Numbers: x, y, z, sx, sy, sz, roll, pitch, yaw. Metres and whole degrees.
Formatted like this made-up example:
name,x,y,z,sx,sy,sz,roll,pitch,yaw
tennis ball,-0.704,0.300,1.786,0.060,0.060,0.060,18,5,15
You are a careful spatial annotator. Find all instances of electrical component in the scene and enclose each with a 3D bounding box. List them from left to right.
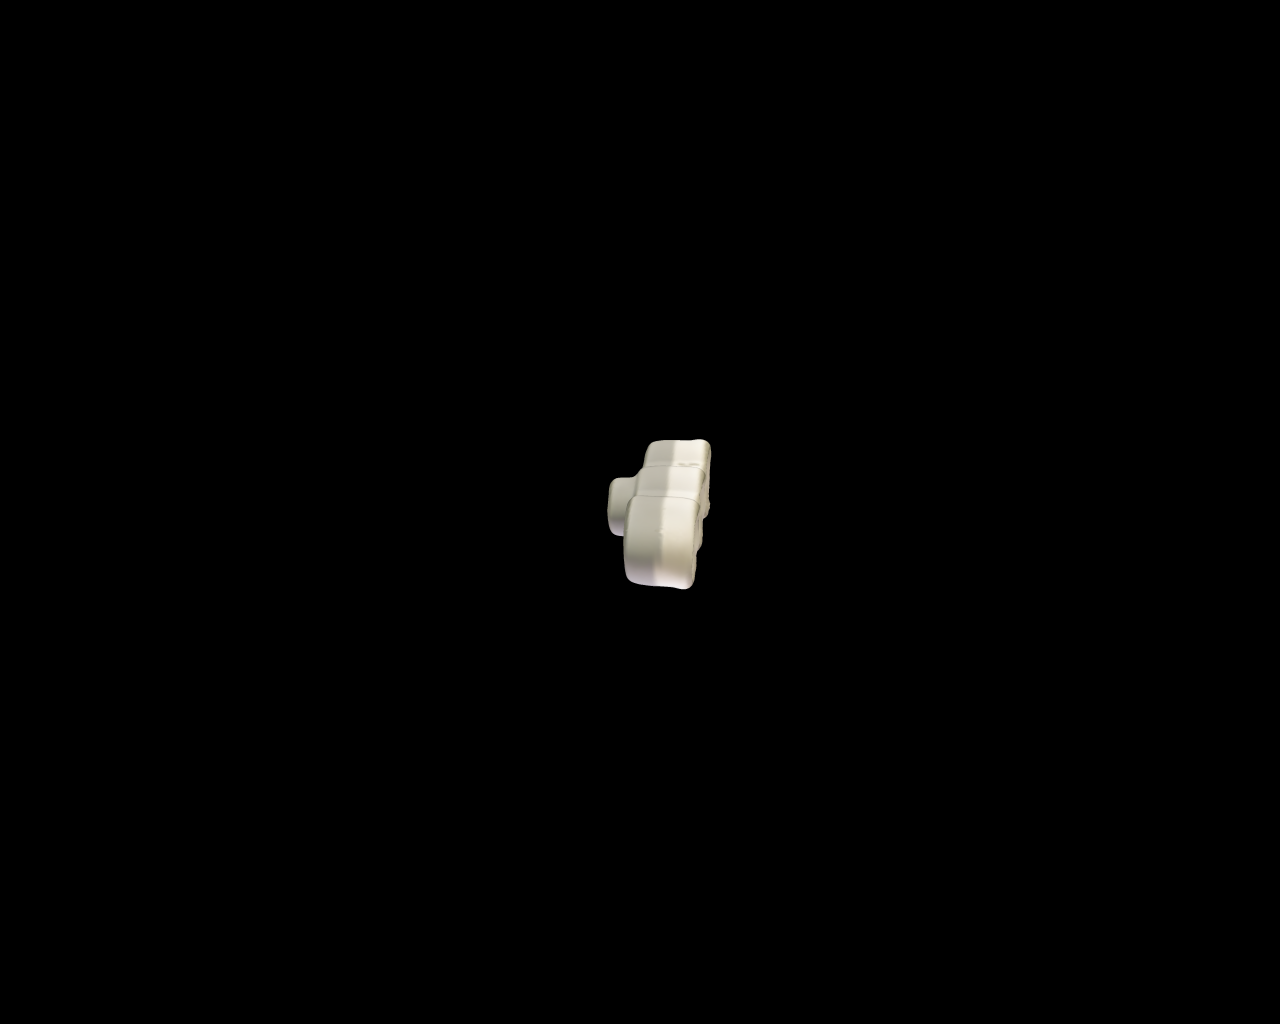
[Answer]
name,x,y,z,sx,sy,sz,roll,pitch,yaw
electrical component,0.001,-0.003,0.650,0.074,0.052,0.138,3,26,7
